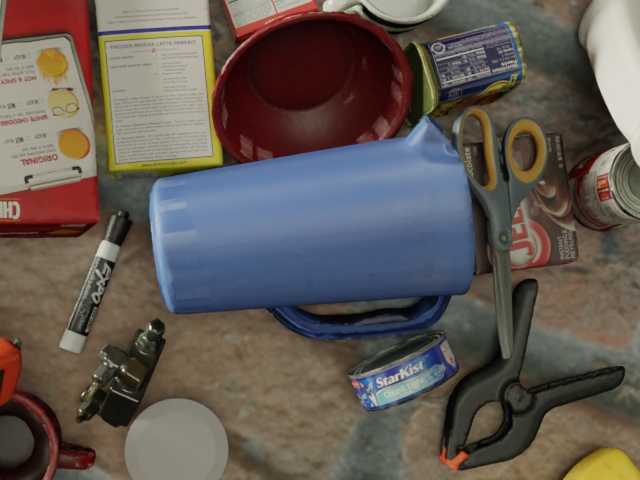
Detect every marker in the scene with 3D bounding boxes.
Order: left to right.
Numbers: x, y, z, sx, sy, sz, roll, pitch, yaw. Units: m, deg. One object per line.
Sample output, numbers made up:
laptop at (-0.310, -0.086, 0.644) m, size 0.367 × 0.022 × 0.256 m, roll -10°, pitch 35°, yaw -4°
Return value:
marker at (-0.181, 0.033, 0.866) m, size 0.020 × 0.020 × 0.121 m, roll 21°, pitch 84°, yaw -5°

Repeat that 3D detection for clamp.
clamp at (0.172, 0.132, 0.894) m, size 0.120 × 0.039 × 0.171 m, roll 36°, pitch 87°, yaw 2°

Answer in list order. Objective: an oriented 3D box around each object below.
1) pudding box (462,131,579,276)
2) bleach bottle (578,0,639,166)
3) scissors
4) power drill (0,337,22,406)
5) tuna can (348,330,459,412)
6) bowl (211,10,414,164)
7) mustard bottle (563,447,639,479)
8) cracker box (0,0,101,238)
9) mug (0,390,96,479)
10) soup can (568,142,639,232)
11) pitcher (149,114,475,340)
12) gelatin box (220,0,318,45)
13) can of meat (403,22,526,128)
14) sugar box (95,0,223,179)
pudding box at (0.164, -0.030, 0.901) m, size 0.090 × 0.039 × 0.113 m, roll -8°, pitch 88°, yaw -7°
bleach bottle at (0.258, -0.114, 0.822) m, size 0.102 × 0.250 × 0.068 m, roll 23°, pitch 124°, yaw -5°
scissors at (0.159, -0.014, 0.862) m, size 0.096 × 0.016 × 0.202 m, roll -18°, pitch 93°, yaw -24°
power drill at (-0.316, 0.057, 0.761) m, size 0.184 × 0.057 × 0.188 m, roll -22°, pitch 57°, yaw -39°
tuna can at (0.068, 0.105, 0.858) m, size 0.086 × 0.086 × 0.034 m, roll -25°, pitch 92°, yaw -8°
bowl at (-0.010, -0.124, 0.853) m, size 0.162 × 0.162 × 0.055 m, roll -9°, pitch 43°, yaw -7°
mustard bottle at (0.189, 0.258, 0.878) m, size 0.191 × 0.058 × 0.096 m, roll -30°, pitch 90°, yaw -8°
cracker box at (-0.259, -0.110, 0.808) m, size 0.164 × 0.072 × 0.214 m, roll 0°, pitch 79°, yaw -26°
mug at (-0.231, 0.160, 0.820) m, size 0.117 × 0.081 × 0.093 m, roll 6°, pitch 86°, yaw -7°
soup can at (0.251, -0.044, 0.881) m, size 0.068 × 0.102 × 0.068 m, roll 0°, pitch 87°, yaw -7°
pitcher at (-0.006, 0.001, 0.843) m, size 0.242 × 0.145 × 0.149 m, roll -7°, pitch 75°, yaw -4°
gelatin box at (-0.051, -0.218, 0.891) m, size 0.073 × 0.030 × 0.089 m, roll -21°, pitch 89°, yaw -6°
can of meat at (0.112, -0.135, 0.871) m, size 0.084 × 0.102 × 0.057 m, roll -16°, pitch 88°, yaw -10°
sugar box at (-0.132, -0.141, 0.870) m, size 0.093 × 0.048 × 0.176 m, roll -4°, pitch 84°, yaw -7°
